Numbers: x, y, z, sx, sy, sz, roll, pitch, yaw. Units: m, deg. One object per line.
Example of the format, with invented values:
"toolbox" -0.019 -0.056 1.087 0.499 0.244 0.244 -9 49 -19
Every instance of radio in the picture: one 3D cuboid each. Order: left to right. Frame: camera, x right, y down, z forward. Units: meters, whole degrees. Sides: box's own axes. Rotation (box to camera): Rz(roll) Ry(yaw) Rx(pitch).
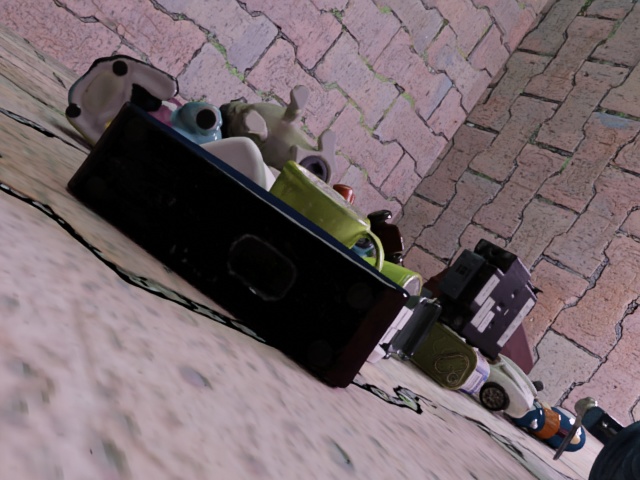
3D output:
"radio" -0.048 0.002 0.377 0.230 0.073 0.131 34 2 7

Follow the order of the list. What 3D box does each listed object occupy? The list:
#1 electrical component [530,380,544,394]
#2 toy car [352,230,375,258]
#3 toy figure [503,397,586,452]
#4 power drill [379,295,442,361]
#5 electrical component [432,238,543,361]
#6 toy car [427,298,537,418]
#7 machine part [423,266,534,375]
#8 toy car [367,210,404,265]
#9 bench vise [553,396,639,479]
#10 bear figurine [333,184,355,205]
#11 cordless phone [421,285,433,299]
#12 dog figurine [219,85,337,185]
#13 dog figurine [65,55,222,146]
"electrical component" 0.293 0.228 0.804 0.094 0.063 0.021 100 -22 -65
"toy car" -0.002 -0.002 0.802 0.161 0.103 0.109 42 -21 -16
"toy figure" 0.328 0.264 0.782 0.154 0.058 0.064 33 -37 -29
"power drill" 0.034 0.047 0.619 0.207 0.086 0.232 40 5 26
"electrical component" 0.198 0.068 0.649 0.134 0.115 0.058 41 -6 -40
"toy car" 0.213 0.157 0.747 0.202 0.056 0.073 48 27 18
"machine part" 0.274 0.158 0.963 0.201 0.087 0.201 35 -25 56
"toy car" 0.063 -0.002 0.887 0.202 0.053 0.089 -5 -77 50
"bench vise" 0.318 0.226 0.481 0.223 0.129 0.241 34 8 -13
"bear figurine" -0.036 -0.069 1.136 0.196 0.132 0.120 18 -3 11
"cordless phone" 0.097 0.096 0.874 0.147 0.088 0.184 36 13 23
"dog figurine" -0.071 -0.125 0.762 0.191 0.121 0.172 12 -59 62
"dog figurine" -0.179 -0.116 0.647 0.191 0.108 0.219 32 -3 -3
